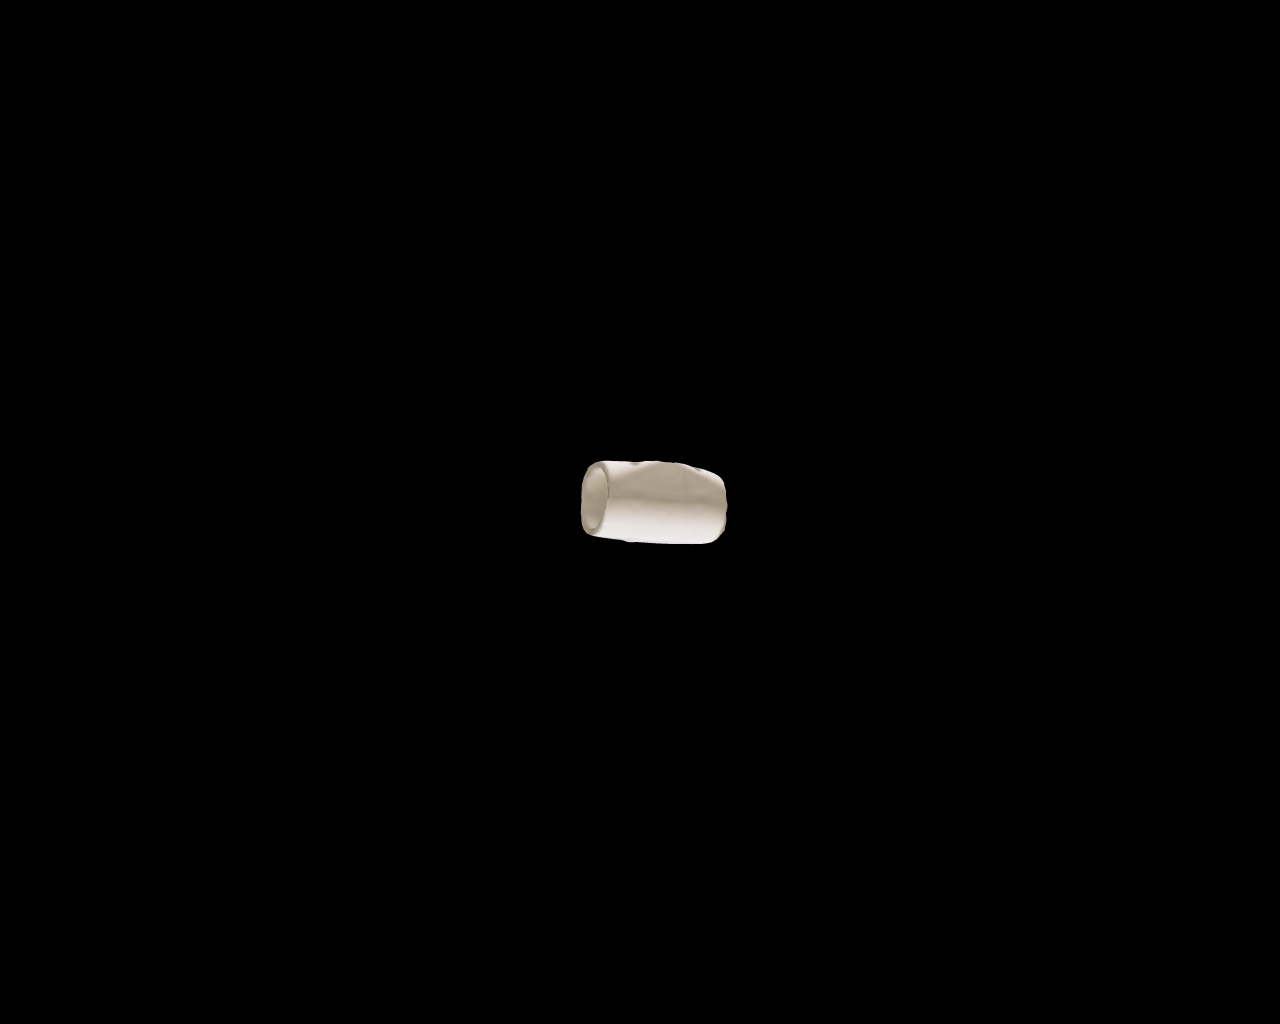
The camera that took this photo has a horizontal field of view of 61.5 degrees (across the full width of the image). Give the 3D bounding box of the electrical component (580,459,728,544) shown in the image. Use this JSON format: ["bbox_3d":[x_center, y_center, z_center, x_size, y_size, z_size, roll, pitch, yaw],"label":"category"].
[{"bbox_3d":[0.001,-0.003,0.650,0.077,0.044,0.079,5,-11,-24],"label":"electrical component"}]
